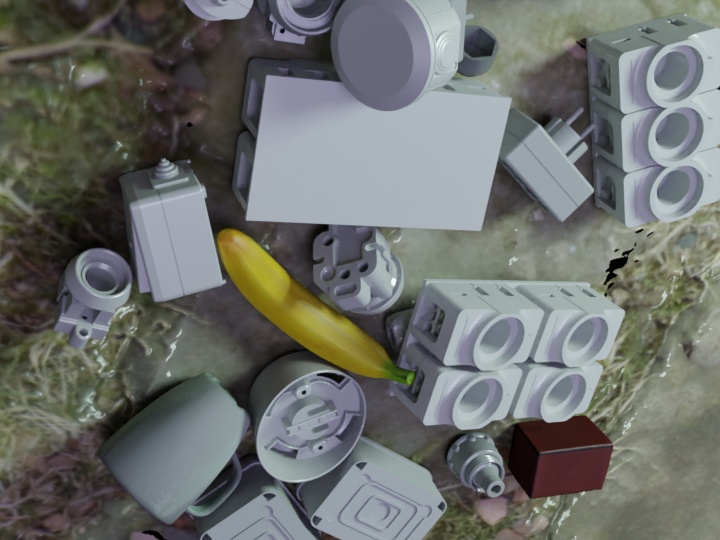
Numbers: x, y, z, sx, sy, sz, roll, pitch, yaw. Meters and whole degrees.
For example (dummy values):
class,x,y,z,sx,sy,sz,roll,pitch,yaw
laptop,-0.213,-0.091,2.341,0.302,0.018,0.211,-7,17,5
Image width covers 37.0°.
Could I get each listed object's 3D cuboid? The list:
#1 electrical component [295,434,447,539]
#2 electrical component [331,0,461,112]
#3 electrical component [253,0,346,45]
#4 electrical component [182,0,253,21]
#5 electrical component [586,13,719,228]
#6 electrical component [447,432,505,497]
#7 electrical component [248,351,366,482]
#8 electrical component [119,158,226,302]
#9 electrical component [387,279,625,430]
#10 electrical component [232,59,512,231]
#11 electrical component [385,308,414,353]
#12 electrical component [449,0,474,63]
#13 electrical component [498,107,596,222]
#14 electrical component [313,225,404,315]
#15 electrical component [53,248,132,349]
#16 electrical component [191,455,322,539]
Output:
class,x,y,z,sx,sy,sz,roll,pitch,yaw
electrical component,0.009,0.196,0.945,0.113,0.057,0.078,32,101,-30
electrical component,0.025,-0.149,0.715,0.051,0.080,0.080,-30,130,-47
electrical component,-0.039,-0.192,0.736,0.058,0.057,0.078,4,114,-22
electrical component,-0.097,-0.187,0.703,0.043,0.081,0.043,-8,117,-16
electrical component,0.241,-0.119,0.871,0.089,0.061,0.150,-17,120,-12
electrical component,0.110,0.180,0.971,0.048,0.062,0.048,-8,117,-16
electrical component,-0.044,0.119,0.883,0.099,0.064,0.099,-8,117,-16
electrical component,-0.141,-0.034,0.774,0.061,0.061,0.096,-16,119,-13
electrical component,0.128,0.069,0.900,0.186,0.060,0.105,1,115,-35
electrical component,0.006,-0.093,0.799,0.186,0.060,0.105,2,114,-21
electrical component,0.054,0.046,0.901,0.061,0.035,0.035,-17,120,-15
electrical component,0.050,-0.179,0.775,0.077,0.066,0.047,-24,126,-42
electrical component,0.156,-0.097,0.859,0.076,0.047,0.083,-44,121,5
electrical component,0.000,0.000,0.839,0.058,0.078,0.057,-14,148,20
electrical component,-0.193,0.015,0.776,0.048,0.066,0.055,15,142,-26
electrical component,-0.086,0.224,0.924,0.078,0.057,0.113,-34,122,-1
